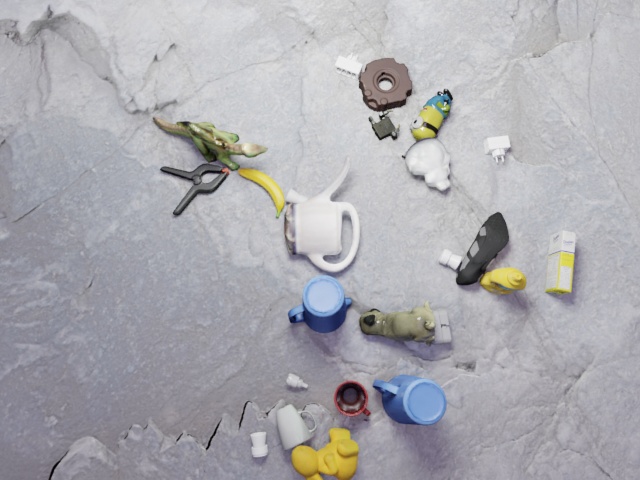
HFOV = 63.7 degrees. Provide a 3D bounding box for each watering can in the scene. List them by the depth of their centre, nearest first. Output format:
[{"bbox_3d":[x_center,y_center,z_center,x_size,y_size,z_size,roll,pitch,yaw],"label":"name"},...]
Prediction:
[{"bbox_3d":[0.005,-0.077,1.528,0.224,0.104,0.348,-1,88,1],"label":"watering can"}]

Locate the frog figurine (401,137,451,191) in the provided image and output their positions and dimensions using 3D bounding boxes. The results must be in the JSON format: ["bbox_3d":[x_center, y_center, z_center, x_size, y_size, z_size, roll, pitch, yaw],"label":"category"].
[{"bbox_3d":[0.336,-0.226,1.565,0.138,0.120,0.162,-13,65,-22],"label":"frog figurine"}]

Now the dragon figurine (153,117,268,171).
[{"bbox_3d":[-0.349,-0.317,1.534,0.410,0.241,0.123,19,85,3],"label":"dragon figurine"}]
